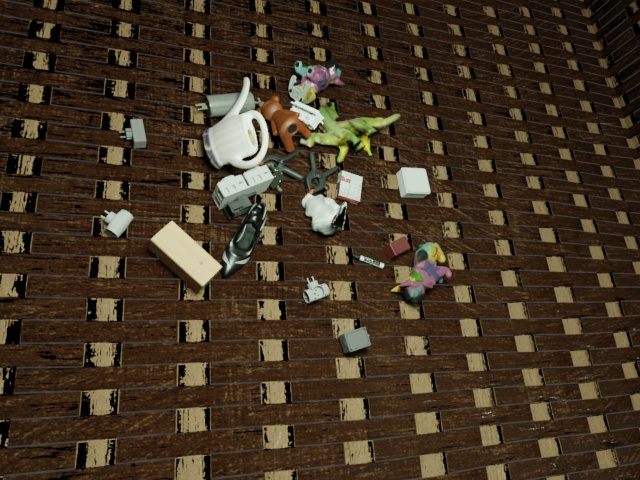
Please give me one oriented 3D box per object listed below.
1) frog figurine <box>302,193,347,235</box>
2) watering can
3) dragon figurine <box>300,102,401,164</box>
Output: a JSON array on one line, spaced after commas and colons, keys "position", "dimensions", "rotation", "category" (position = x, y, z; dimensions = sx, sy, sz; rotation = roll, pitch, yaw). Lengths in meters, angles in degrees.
[{"position": [0.005, -0.091, 1.803], "dimensions": [0.160, 0.120, 0.139], "rotation": [16, 68, 24], "category": "frog figurine"}, {"position": [-0.290, -0.378, 1.741], "dimensions": [0.223, 0.102, 0.354], "rotation": [-20, 65, 10], "category": "watering can"}, {"position": [0.093, -0.445, 1.967], "dimensions": [0.415, 0.120, 0.245], "rotation": [-37, 76, -25], "category": "dragon figurine"}]
